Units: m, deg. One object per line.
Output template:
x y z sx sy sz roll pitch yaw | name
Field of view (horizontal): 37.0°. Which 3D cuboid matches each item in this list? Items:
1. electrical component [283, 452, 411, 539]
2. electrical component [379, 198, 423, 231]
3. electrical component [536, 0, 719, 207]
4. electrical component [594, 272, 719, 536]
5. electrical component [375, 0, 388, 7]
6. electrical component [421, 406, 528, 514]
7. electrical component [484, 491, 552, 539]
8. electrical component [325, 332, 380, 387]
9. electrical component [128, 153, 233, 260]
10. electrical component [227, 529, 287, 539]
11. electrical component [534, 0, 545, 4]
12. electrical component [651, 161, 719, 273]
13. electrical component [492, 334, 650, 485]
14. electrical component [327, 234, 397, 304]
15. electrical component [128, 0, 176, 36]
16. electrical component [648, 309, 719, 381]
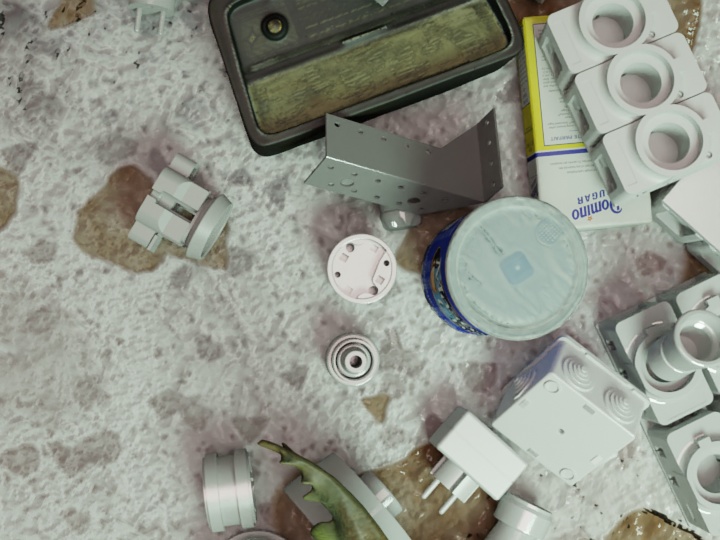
-0.002 0.190 0.831 0.060 0.108 0.108 -40 91 -11 | electrical component
0.031 -0.064 0.877 0.035 0.035 0.061 -8 86 -5 | electrical component
0.210 -0.137 0.824 0.089 0.061 0.150 -23 84 -2 | electrical component
0.285 0.107 0.876 0.105 0.060 0.186 -25 90 -5 | electrical component
0.021 -0.248 0.772 0.057 0.113 0.078 38 86 -3 | electrical component
0.082 0.160 0.865 0.066 0.047 0.076 42 85 -2 | electrical component
0.125 0.213 0.868 0.045 0.045 0.055 26 86 -3 | electrical component
-0.005 0.071 0.855 0.043 0.062 0.043 0 88 -4 | electrical component
-0.138 -0.044 0.853 0.057 0.058 0.078 30 85 0 | electrical component
-0.082 0.249 0.848 0.080 0.051 0.080 0 88 -4 | electrical component
0.135 -0.254 0.881 0.055 0.066 0.048 34 87 17 | electrical component
0.321 -0.037 0.884 0.150 0.062 0.089 41 86 -2 | electrical component
0.164 0.113 0.849 0.100 0.099 0.048 37 42 -2 | electrical component
0.000 0.000 0.866 0.055 0.047 0.055 0 88 -4 | electrical component
-0.165 -0.228 0.864 0.077 0.044 0.079 7 87 -4 | electrical component
0.244 0.060 0.810 0.044 0.065 0.044 3 70 -8 | electrical component
